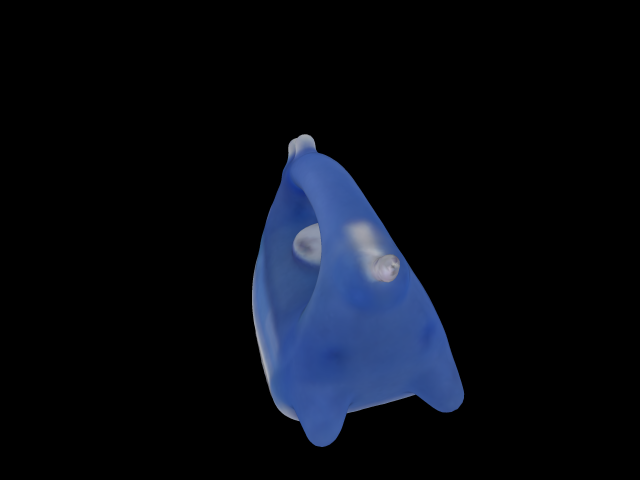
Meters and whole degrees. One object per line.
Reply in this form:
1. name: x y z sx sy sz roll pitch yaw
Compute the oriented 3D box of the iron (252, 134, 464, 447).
1. iron: 0.004 0.001 0.400 0.119 0.141 0.257 -11 39 -13
